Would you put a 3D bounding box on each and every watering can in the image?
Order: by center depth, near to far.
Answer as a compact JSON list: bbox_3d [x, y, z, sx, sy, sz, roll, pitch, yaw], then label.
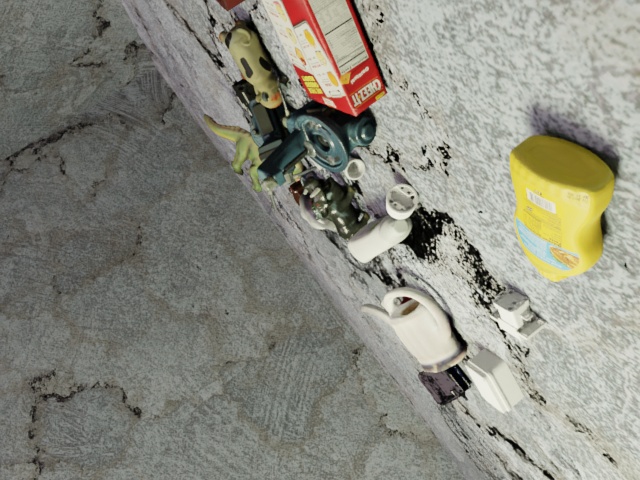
[{"bbox_3d":[0.229,0.218,1.280,0.224,0.105,0.343,55,158,0],"label":"watering can"}]

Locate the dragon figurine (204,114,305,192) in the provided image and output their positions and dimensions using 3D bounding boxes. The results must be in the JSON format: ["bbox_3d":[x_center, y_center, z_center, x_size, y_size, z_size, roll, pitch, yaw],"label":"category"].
[{"bbox_3d":[-0.195,-0.306,1.559,0.412,0.124,0.238,45,137,6],"label":"dragon figurine"}]

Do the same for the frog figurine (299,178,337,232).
[{"bbox_3d":[0.004,-0.071,1.416,0.138,0.125,0.156,32,153,11],"label":"frog figurine"}]
